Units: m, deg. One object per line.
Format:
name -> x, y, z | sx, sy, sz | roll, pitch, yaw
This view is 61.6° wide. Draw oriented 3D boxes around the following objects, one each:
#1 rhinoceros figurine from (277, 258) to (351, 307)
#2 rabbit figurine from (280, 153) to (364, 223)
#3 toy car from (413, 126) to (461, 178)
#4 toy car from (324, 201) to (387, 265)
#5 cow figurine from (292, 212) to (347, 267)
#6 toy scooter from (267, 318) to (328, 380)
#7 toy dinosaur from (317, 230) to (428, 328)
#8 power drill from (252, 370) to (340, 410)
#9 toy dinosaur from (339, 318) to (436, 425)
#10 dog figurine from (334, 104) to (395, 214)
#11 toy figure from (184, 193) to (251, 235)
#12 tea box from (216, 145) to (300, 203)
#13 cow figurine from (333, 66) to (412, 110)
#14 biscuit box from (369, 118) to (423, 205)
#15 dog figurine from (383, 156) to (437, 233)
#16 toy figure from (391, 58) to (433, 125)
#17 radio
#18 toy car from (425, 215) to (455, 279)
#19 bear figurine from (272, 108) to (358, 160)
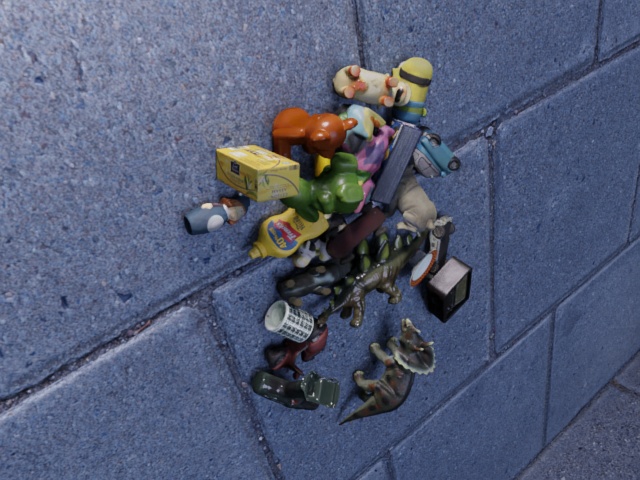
rhinoceros figurine -> -0.011, 0.097, 1.317 | 0.190, 0.112, 0.073 | -25, 96, -13
rabbit figurine -> -0.010, -0.107, 1.146 | 0.170, 0.159, 0.121 | -4, 74, -13
toy car -> 0.290, -0.217, 1.415 | 0.103, 0.109, 0.161 | -45, 126, 10
toy car -> 0.086, -0.019, 1.293 | 0.202, 0.053, 0.089 | -39, 98, -37
cow figurine -> -0.002, -0.003, 1.299 | 0.167, 0.068, 0.098 | -30, 122, -29
toy scooter -> -0.047, 0.295, 1.405 | 0.184, 0.075, 0.135 | -34, 129, -18
toy dinosaur -> 0.160, 0.082, 1.454 | 0.471, 0.105, 0.198 | -34, 125, -28
power drill -> -0.041, 0.388, 1.374 | 0.232, 0.207, 0.086 | 29, 65, -29
toy dinosaur -> 0.211, 0.423, 1.599 | 0.131, 0.192, 0.404 | 20, 97, -41
dog figurine -> 0.078, -0.176, 1.220 | 0.191, 0.109, 0.219 | 22, 86, -56
toy figure -> -0.206, -0.053, 1.118 | 0.154, 0.058, 0.064 | -23, 163, -31
tea box -> -0.126, -0.134, 1.063 | 0.098, 0.170, 0.068 | -13, 119, -33
cow figurine -> 0.120, -0.340, 1.214 | 0.195, 0.127, 0.085 | 5, 108, -26
biscuit box -> 0.170, -0.186, 1.299 | 0.063, 0.059, 0.202 | 12, 114, -26
dog figurine -> 0.233, -0.129, 1.367 | 0.121, 0.173, 0.190 | -37, 138, -34
toy figure -> 0.222, -0.347, 1.301 | 0.082, 0.089, 0.180 | -7, 113, -43
radio -> 0.399, 0.159, 1.663 | 0.131, 0.073, 0.229 | -43, 149, -14
toy car -> 0.356, 0.022, 1.614 | 0.073, 0.056, 0.201 | -16, 119, -46
bear figurine -> -0.011, -0.206, 1.105 | 0.120, 0.196, 0.131 | -33, 129, -27
